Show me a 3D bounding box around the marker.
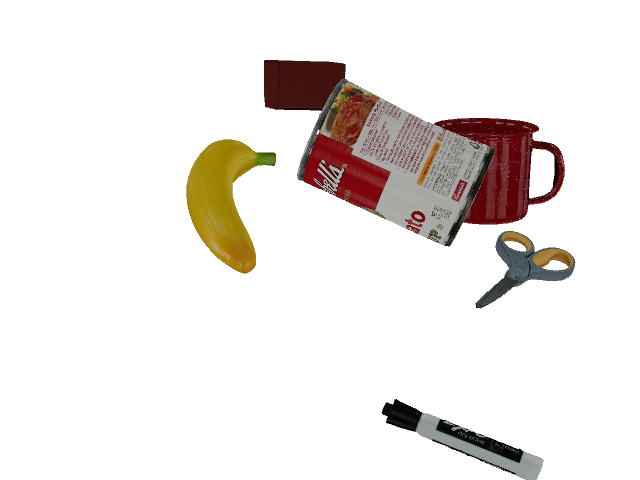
[{"bbox_3d":[0.102,0.145,0.780,0.121,0.020,0.020,21,4,11],"label":"marker"}]

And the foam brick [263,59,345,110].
[{"bbox_3d":[-0.018,-0.167,1.147,0.078,0.051,0.053,-1,12,-18],"label":"foam brick"}]

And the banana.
[{"bbox_3d":[-0.077,-0.039,0.881,0.069,0.037,0.197,8,32,-1],"label":"banana"}]

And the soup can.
[{"bbox_3d":[0.046,-0.047,0.649,0.102,0.068,0.068,25,2,4],"label":"soup can"}]

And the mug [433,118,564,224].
[{"bbox_3d":[0.156,-0.061,0.944,0.117,0.081,0.093,4,15,14],"label":"mug"}]

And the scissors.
[{"bbox_3d":[0.193,0.027,1.119,0.201,0.016,0.096,-11,38,-43],"label":"scissors"}]
